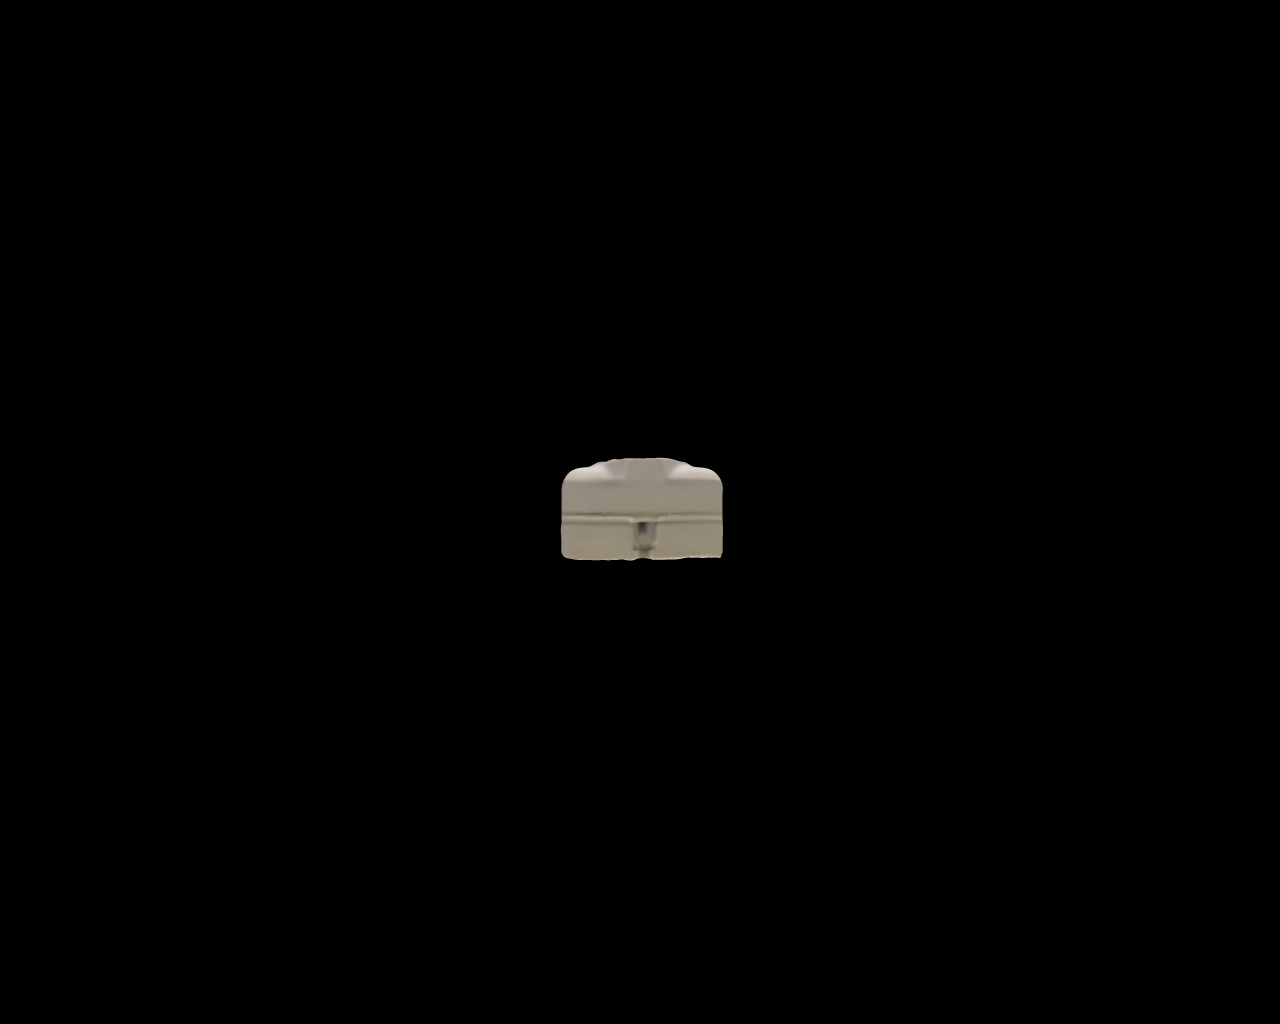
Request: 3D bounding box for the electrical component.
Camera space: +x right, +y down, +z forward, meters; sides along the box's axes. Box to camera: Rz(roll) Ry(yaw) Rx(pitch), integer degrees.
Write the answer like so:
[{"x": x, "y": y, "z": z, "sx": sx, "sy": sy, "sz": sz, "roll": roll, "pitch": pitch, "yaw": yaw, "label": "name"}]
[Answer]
[{"x": 0.001, "y": -0.003, "z": 0.650, "sx": 0.095, "sy": 0.059, "sz": 0.053, "roll": 0, "pitch": 0, "yaw": -4, "label": "electrical component"}]
